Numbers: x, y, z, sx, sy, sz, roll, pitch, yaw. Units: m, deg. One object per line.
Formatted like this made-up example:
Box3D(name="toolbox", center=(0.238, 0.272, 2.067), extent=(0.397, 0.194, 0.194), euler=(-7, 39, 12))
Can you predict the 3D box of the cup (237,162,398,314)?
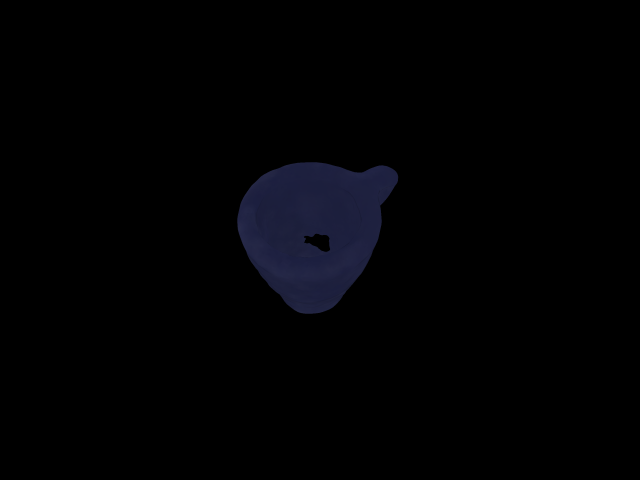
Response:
Box3D(name="cup", center=(0.004, 0.001, 0.400), extent=(0.118, 0.095, 0.091), euler=(-33, 61, -20))
